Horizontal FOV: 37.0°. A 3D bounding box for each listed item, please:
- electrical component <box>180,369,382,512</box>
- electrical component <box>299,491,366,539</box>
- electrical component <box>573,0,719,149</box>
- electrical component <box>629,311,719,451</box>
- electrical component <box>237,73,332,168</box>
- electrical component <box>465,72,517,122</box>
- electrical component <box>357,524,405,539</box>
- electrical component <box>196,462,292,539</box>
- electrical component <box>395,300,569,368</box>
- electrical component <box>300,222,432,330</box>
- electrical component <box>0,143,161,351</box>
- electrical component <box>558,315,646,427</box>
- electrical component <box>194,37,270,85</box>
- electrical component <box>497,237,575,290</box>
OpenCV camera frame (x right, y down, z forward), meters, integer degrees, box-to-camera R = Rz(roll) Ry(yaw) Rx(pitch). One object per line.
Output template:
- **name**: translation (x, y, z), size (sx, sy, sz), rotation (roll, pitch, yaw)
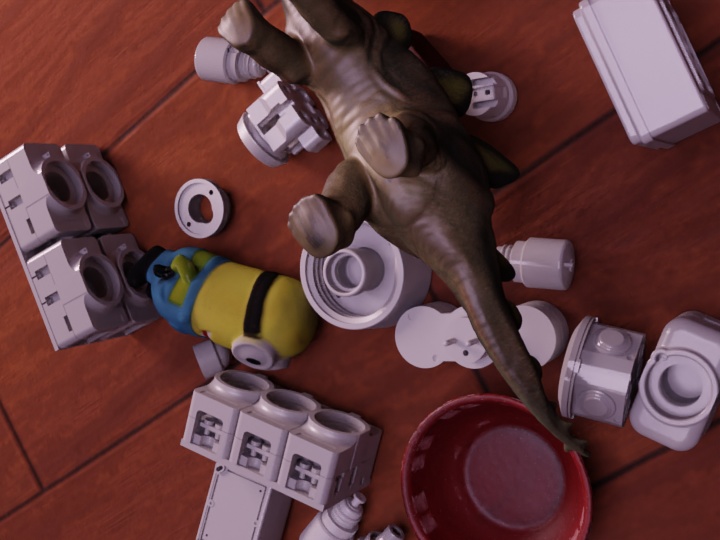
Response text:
- **electrical component**: translation (-0.068, 0.144, 0.950), size (0.150, 0.089, 0.061), rotation (20, 103, 24)
- **electrical component**: translation (-0.021, 0.229, 0.962), size (0.040, 0.040, 0.078), rotation (44, 112, 17)
- **electrical component**: translation (0.209, -0.146, 0.770), size (0.056, 0.109, 0.108), rotation (-26, 83, 24)
- **electrical component**: translation (0.243, 0.083, 0.802), size (0.054, 0.059, 0.095), rotation (24, 105, 23)
- **electrical component**: translation (-0.070, -0.127, 0.943), size (0.057, 0.058, 0.078), rotation (-38, 78, 22)
- **electrical component**: translation (0.100, -0.139, 0.861), size (0.040, 0.046, 0.040), rotation (3, 96, 27)
- **electrical component**: translation (0.015, 0.250, 0.944), size (0.043, 0.043, 0.062), rotation (43, 111, 17)
- **electrical component**: translation (-0.101, 0.214, 0.993), size (0.062, 0.061, 0.096), rotation (18, 95, 25)
- **electrical component**: translation (0.091, 0.054, 0.869), size (0.138, 0.074, 0.052), rotation (-1, 94, 27)
- **electrical component**: translation (0.000, 0.000, 0.918), size (0.108, 0.060, 0.108), rotation (3, 96, 27)
- **electrical component**: translation (-0.266, -0.027, 1.026), size (0.060, 0.105, 0.186), rotation (-26, 83, 27)
- **electrical component**: translation (0.185, 0.078, 0.821), size (0.051, 0.080, 0.080), rotation (13, 101, 20)
- **electrical component**: translation (-0.112, -0.187, 0.968), size (0.078, 0.040, 0.040), rotation (12, 100, 26)
- **electrical component**: translation (0.136, -0.006, 0.859), size (0.078, 0.040, 0.040), rotation (5, 97, 27)
